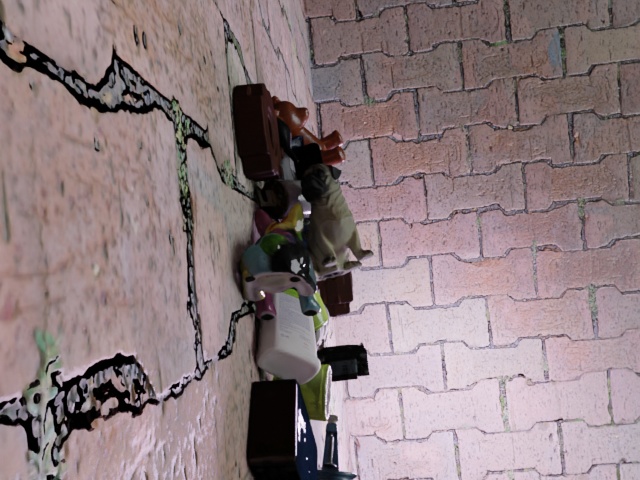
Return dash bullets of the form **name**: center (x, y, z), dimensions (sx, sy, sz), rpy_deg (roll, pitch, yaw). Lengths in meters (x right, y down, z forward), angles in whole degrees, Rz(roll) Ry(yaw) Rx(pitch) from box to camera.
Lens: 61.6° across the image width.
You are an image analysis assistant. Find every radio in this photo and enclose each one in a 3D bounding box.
- **radio**: center (-0.052, 0.329, 0.830), dimensions (0.131, 0.073, 0.229), rpy_deg (-90, 171, -48)

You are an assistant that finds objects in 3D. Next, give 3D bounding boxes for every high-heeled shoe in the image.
- **high-heeled shoe**: center (-0.095, -0.142, 1.154), dimensions (0.145, 0.086, 0.248), rpy_deg (52, -32, 28)

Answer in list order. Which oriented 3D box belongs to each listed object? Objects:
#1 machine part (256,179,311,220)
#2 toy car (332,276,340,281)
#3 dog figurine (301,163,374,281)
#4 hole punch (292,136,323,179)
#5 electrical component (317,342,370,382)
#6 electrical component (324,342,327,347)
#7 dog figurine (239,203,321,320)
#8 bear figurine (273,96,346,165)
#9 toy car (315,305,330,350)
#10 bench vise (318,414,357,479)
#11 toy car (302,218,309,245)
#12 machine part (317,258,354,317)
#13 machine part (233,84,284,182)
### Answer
- **machine part**: center (-0.036, -0.080, 1.069), dimensions (0.243, 0.079, 0.079), rpy_deg (-7, 91, -53)
- **toy car**: center (-0.003, -0.004, 1.229), dimensions (0.089, 0.053, 0.202), rpy_deg (-41, -104, 45)
- **dog figurine**: center (0.005, -0.030, 1.010), dimensions (0.172, 0.121, 0.190), rpy_deg (-37, -115, 50)
- **hole punch**: center (-0.060, -0.169, 1.226), dimensions (0.092, 0.116, 0.142), rpy_deg (-133, -153, -54)
- **electrical component**: center (0.050, 0.269, 1.184), dimensions (0.134, 0.115, 0.058), rpy_deg (143, -63, -88)
- **electrical component**: center (-0.013, 0.272, 1.418), dimensions (0.021, 0.063, 0.094), rpy_deg (-59, -142, 18)
- **dog figurine**: center (-0.068, 0.011, 0.875), dimensions (0.191, 0.109, 0.219), rpy_deg (74, 6, -51)
- **bear figurine**: center (-0.034, -0.267, 1.304), dimensions (0.120, 0.132, 0.195), rpy_deg (-92, 157, -53)
- **toy car**: center (-0.012, 0.244, 1.300), dimensions (0.073, 0.056, 0.201), rpy_deg (-49, 150, -55)
- **bench vise**: center (0.023, 0.525, 1.217), dimensions (0.223, 0.129, 0.240), rpy_deg (74, 17, -61)
- **toy car**: center (-0.041, 0.030, 1.135), dimensions (0.161, 0.103, 0.109), rpy_deg (92, -26, -65)
- **machine part**: center (0.017, 0.111, 1.478), dimensions (0.201, 0.087, 0.201), rpy_deg (156, -72, -67)
- **machine part**: center (-0.106, -0.188, 0.949), dimensions (0.179, 0.056, 0.179), rpy_deg (-8, 91, -85)
